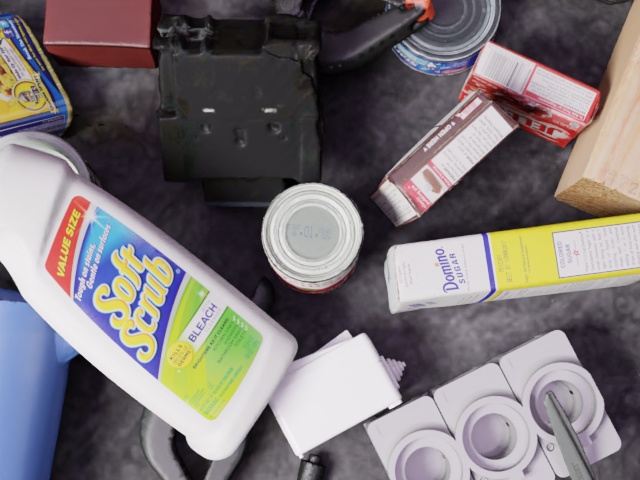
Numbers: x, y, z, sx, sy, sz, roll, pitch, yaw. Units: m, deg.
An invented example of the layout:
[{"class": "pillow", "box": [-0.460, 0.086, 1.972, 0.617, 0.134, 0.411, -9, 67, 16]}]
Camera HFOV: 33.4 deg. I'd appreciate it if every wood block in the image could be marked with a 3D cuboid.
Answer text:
[{"class": "wood block", "box": [0.252, -0.112, 0.752, 0.090, 0.091, 0.206, 23, 83, 3]}]

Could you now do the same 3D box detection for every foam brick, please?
[{"class": "foam brick", "box": [-0.158, -0.159, 0.782, 0.078, 0.051, 0.053, 2, 82, 1]}]

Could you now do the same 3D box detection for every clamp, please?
[{"class": "clamp", "box": [-0.025, -0.155, 0.773, 0.210, 0.036, 0.164, 7, 85, 15]}, {"class": "clamp", "box": [-0.079, 0.105, 0.755, 0.120, 0.039, 0.171, -12, 86, 4]}]

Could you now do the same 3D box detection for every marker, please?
[{"class": "marker", "box": [-0.019, 0.210, 0.749, 0.020, 0.020, 0.121, 15, 83, 2]}]

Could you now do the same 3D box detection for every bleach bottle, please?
[{"class": "bleach bottle", "box": [-0.136, 0.030, 0.667, 0.250, 0.068, 0.102, 39, 75, -21]}]

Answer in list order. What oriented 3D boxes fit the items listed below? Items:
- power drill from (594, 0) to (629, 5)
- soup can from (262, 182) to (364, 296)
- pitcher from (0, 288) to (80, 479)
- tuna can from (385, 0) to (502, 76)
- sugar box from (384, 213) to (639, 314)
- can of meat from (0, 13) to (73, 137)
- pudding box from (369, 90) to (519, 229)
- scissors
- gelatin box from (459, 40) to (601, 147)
[{"class": "power drill", "box": [0.174, -0.280, 0.791, 0.184, 0.057, 0.187, 22, 83, 4]}, {"class": "soup can", "box": [-0.005, 0.001, 0.734, 0.068, 0.102, 0.068, 0, 83, 0]}, {"class": "pitcher", "box": [-0.250, 0.150, 0.711, 0.144, 0.149, 0.243, 10, 85, -39]}, {"class": "tuna can", "box": [0.090, -0.167, 0.789, 0.086, 0.034, 0.086, 0, 82, 1]}, {"class": "sugar box", "box": [0.135, 0.017, 0.736, 0.176, 0.093, 0.048, -5, 81, -1]}, {"class": "can of meat", "box": [-0.236, -0.108, 0.756, 0.083, 0.058, 0.102, -24, 82, -43]}, {"class": "pudding box", "box": [0.082, -0.053, 0.735, 0.090, 0.113, 0.039, -43, 87, -4]}, {"class": "scissors", "box": [0.173, 0.197, 0.715, 0.096, 0.016, 0.201, -39, 107, 8]}, {"class": "gelatin box", "box": [0.148, -0.102, 0.760, 0.089, 0.073, 0.030, 26, 84, 3]}]
